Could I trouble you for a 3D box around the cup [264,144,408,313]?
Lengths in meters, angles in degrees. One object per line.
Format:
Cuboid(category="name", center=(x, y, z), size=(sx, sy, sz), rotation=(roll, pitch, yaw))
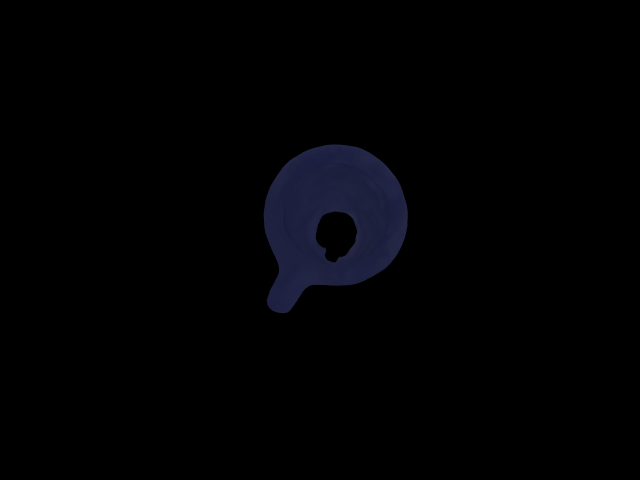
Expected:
Cuboid(category="cup", center=(0.004, 0.001, 0.400), size=(0.091, 0.095, 0.118), rotation=(31, 83, 5))
